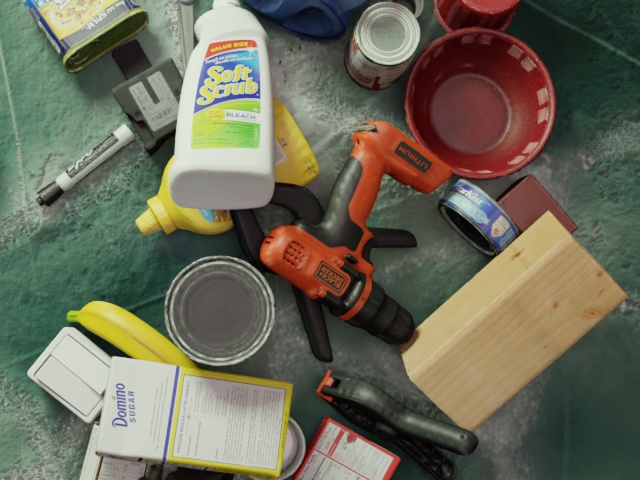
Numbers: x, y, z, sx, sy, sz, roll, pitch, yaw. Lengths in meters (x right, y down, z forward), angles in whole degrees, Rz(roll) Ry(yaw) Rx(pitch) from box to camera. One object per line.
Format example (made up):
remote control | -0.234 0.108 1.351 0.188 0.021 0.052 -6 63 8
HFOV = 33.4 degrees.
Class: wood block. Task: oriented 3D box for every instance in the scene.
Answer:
wood block | 0.186 0.081 1.057 0.206 0.091 0.090 -43 104 11

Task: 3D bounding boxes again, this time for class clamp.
clamp | -0.007 0.001 1.089 0.164 0.036 0.210 -47 109 -10
clamp | 0.077 0.191 1.083 0.172 0.120 0.039 27 57 19

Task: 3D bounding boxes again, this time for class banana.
banana | -0.167 0.116 1.074 0.198 0.070 0.037 36 70 0

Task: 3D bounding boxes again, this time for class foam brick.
foam brick | 0.222 -0.023 1.124 0.051 0.053 0.078 -41 89 -7

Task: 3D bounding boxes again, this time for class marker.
marker | -0.245 -0.076 1.108 0.121 0.020 0.020 -39 89 -7

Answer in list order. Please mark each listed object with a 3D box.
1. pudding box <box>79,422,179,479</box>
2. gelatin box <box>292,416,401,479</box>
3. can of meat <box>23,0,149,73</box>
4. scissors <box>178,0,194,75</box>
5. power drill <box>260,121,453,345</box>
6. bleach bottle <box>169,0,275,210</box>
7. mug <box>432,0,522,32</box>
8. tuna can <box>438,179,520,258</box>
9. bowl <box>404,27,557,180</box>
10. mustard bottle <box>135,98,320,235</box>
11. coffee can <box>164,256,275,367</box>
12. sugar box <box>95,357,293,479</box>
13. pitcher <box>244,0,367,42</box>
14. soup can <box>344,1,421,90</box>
pudding box | -0.191 0.243 1.055 0.089 0.039 0.113 19 80 -35
gelatin box | 0.027 0.234 1.097 0.089 0.030 0.073 30 85 -1
can of meat | -0.243 -0.237 1.105 0.102 0.057 0.084 -35 86 -7
scissors | -0.126 -0.273 1.138 0.096 0.016 0.202 -17 88 -7
power drill | 0.055 -0.009 1.063 0.184 0.057 0.187 35 78 -22
bleach bottle | -0.098 -0.148 1.061 0.102 0.068 0.251 0 55 -8
mug | 0.175 -0.276 1.129 0.093 0.081 0.117 19 84 -1
tuna can | 0.163 -0.021 1.103 0.086 0.086 0.033 44 84 0
bowl | 0.164 -0.140 1.129 0.162 0.055 0.162 0 85 -5
mustard bottle | -0.103 -0.060 1.098 0.191 0.058 0.096 -31 93 -7
coffee can | -0.098 0.071 1.046 0.102 0.140 0.103 0 85 -5
sugar box | -0.119 0.171 1.019 0.176 0.048 0.093 10 71 -7
pitcher | 0.018 -0.336 1.095 0.149 0.145 0.243 24 80 1
soup can | 0.063 -0.199 1.103 0.068 0.102 0.068 0 85 -4
